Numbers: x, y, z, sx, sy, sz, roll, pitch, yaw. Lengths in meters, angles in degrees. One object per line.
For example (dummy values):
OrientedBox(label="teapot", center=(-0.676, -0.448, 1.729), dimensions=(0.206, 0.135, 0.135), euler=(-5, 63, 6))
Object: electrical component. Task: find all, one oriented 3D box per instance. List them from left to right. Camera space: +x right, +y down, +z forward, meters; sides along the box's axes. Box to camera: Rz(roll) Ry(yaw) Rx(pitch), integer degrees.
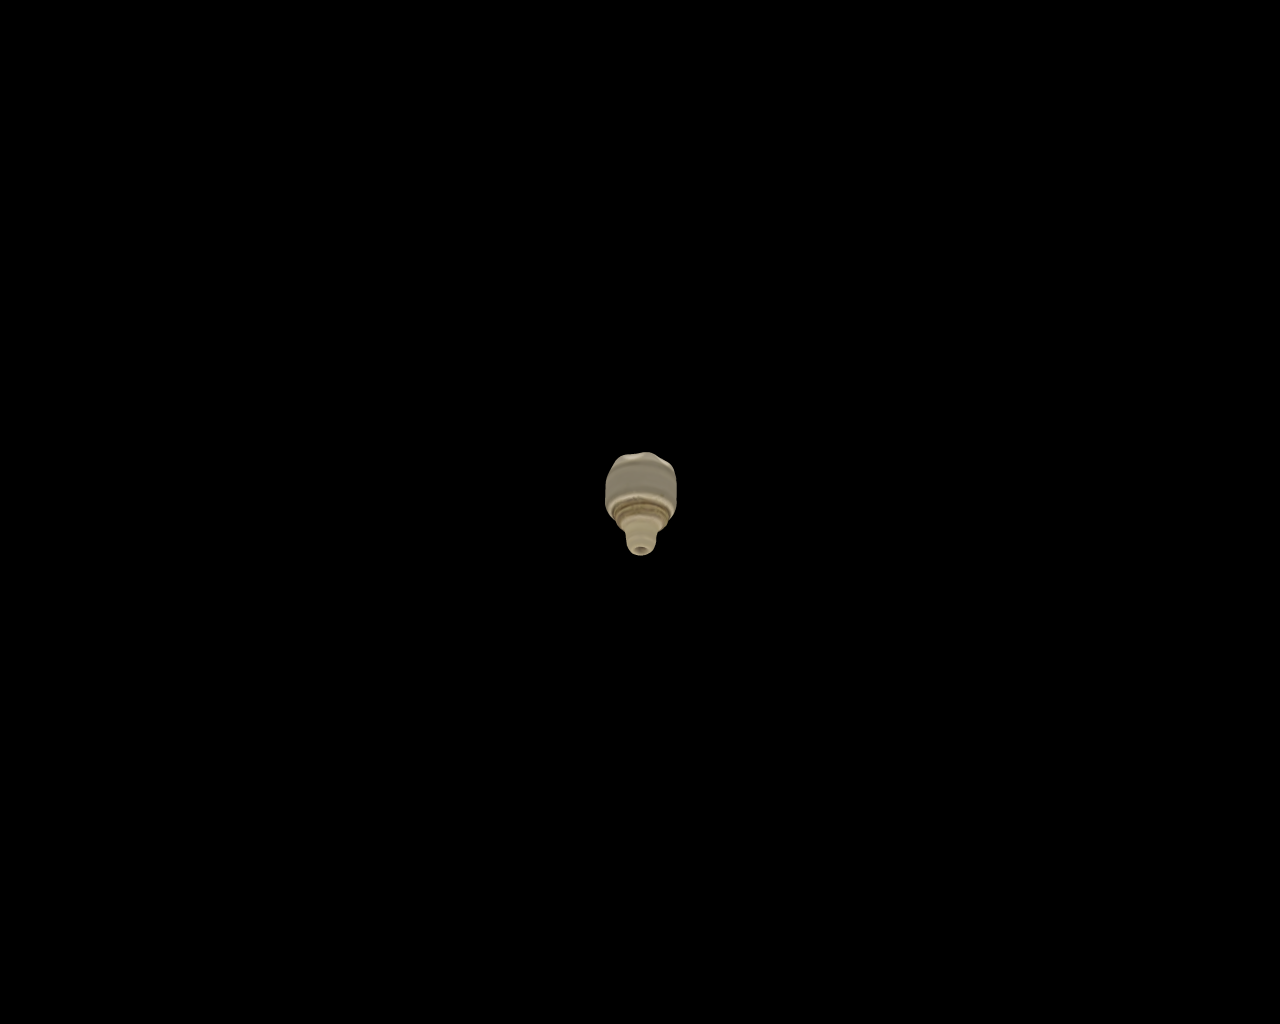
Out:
OrientedBox(label="electrical component", center=(0.001, -0.003, 0.650), dimensions=(0.043, 0.062, 0.043), euler=(0, -32, 0))
